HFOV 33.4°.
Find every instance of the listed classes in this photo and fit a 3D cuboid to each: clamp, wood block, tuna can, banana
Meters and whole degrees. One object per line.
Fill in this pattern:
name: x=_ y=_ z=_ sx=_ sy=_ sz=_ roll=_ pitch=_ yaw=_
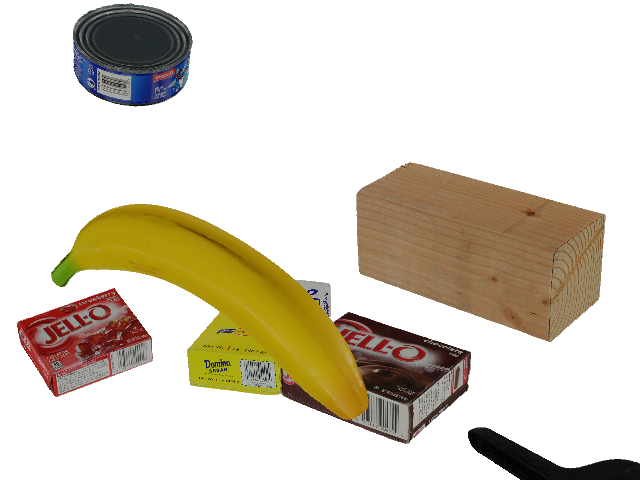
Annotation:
clamp: x=0.203 y=0.223 z=0.865 sx=0.210 sy=0.036 sz=0.164 roll=2 pitch=37 yaw=24
wood block: x=0.141 y=0.004 z=0.969 sx=0.206 sy=0.090 sz=0.090 roll=19 pitch=34 yaw=37
tuna can: x=-0.138 y=-0.136 z=0.784 sx=0.086 sy=0.034 sz=0.086 roll=6 pitch=43 yaw=-6
banana: x=-0.056 y=0.026 z=0.566 sx=0.198 sy=0.070 sz=0.037 roll=24 pitch=37 yaw=19

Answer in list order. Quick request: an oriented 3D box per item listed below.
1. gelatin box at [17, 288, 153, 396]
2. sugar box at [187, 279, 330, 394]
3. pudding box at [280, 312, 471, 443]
gelatin box: x=-0.193 y=0.082 z=0.874 sx=0.089 sy=0.030 sz=0.073 roll=-19 pitch=42 yaw=-28
sugar box: x=-0.056 y=0.090 z=1.061 sx=0.093 sy=0.048 sz=0.176 roll=4 pitch=25 yaw=15
pudding box: x=0.040 y=0.098 z=0.784 sx=0.114 sy=0.039 sz=0.089 roll=18 pitch=30 yaw=31
